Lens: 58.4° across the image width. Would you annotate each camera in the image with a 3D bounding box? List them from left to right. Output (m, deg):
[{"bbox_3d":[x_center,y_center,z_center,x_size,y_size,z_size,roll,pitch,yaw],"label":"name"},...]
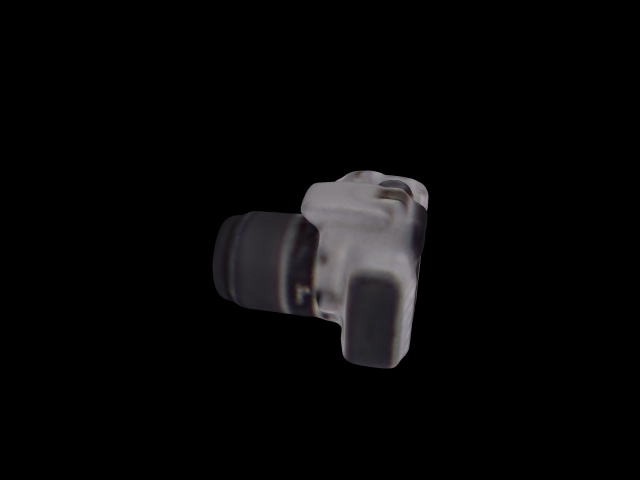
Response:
[{"bbox_3d":[0.004,0.001,0.400,0.136,0.101,0.143,6,32,9],"label":"camera"}]
